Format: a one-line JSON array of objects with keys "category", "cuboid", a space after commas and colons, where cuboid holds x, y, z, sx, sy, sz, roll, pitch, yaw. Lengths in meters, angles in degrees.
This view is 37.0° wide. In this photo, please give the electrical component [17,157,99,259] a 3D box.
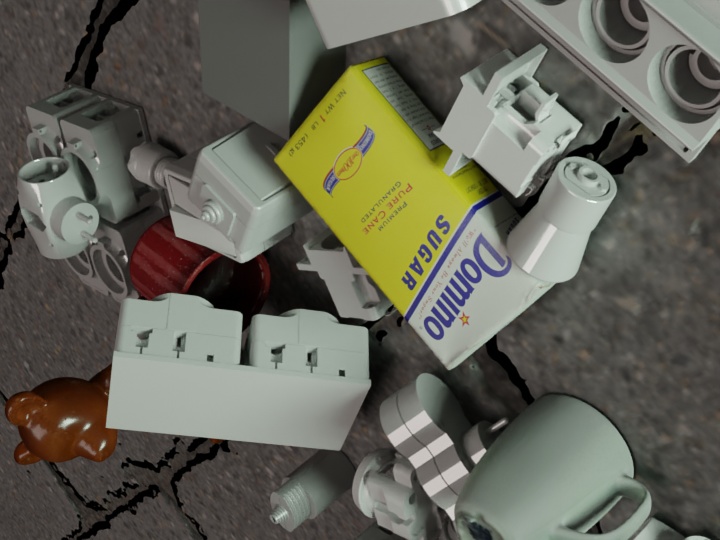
[{"category": "electrical component", "cuboid": [-0.247, -0.046, 0.904, 0.079, 0.043, 0.077, 27, 137, 35]}]

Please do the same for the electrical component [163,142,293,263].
[{"category": "electrical component", "cuboid": [-0.108, -0.053, 0.824, 0.096, 0.061, 0.061, 24, 135, 38]}]

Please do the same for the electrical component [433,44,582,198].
[{"category": "electrical component", "cuboid": [0.082, -0.078, 0.589, 0.064, 0.042, 0.081, 45, 145, 14]}]

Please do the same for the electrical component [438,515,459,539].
[{"category": "electrical component", "cuboid": [0.083, 0.199, 0.818, 0.043, 0.043, 0.062, 35, 139, 28]}]

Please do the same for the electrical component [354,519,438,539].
[{"category": "electrical component", "cuboid": [0.050, 0.289, 0.917, 0.089, 0.062, 0.150, 21, 133, 40]}]

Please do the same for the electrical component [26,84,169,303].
[{"category": "electrical component", "cuboid": [-0.229, -0.061, 0.966, 0.105, 0.060, 0.186, 23, 134, 39]}]

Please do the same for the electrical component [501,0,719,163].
[{"category": "electrical component", "cuboid": [0.129, -0.119, 0.479, 0.121, 0.063, 0.078, 45, 145, 15]}]

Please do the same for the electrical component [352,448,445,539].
[{"category": "electrical component", "cuboid": [0.032, 0.174, 0.848, 0.057, 0.058, 0.078, 15, 129, 40]}]

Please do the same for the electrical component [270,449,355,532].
[{"category": "electrical component", "cuboid": [-0.046, 0.193, 0.937, 0.043, 0.081, 0.043, 31, 139, 32]}]

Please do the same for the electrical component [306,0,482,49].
[{"category": "electrical component", "cuboid": [0.026, -0.163, 0.555, 0.113, 0.078, 0.057, -1, 120, 51]}]

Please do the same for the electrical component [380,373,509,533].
[{"category": "electrical component", "cuboid": [0.082, 0.131, 0.757, 0.074, 0.052, 0.138, -39, 84, 27]}]

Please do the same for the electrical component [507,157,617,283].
[{"category": "electrical component", "cuboid": [0.113, -0.030, 0.594, 0.044, 0.044, 0.065, 43, 139, 18]}]

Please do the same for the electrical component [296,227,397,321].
[{"category": "electrical component", "cuboid": [0.000, 0.000, 0.755, 0.081, 0.042, 0.063, 4, 125, 50]}]

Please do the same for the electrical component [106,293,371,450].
[{"category": "electrical component", "cuboid": [-0.095, 0.079, 0.828, 0.105, 0.186, 0.060, 112, 162, -51]}]

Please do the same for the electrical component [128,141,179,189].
[{"category": "electrical component", "cuboid": [-0.162, -0.082, 0.889, 0.061, 0.035, 0.035, 27, 137, 32]}]

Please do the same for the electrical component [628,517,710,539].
[{"category": "electrical component", "cuboid": [0.202, 0.189, 0.664, 0.077, 0.044, 0.079, 45, 144, 15]}]

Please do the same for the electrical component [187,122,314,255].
[{"category": "electrical component", "cuboid": [-0.071, -0.062, 0.740, 0.061, 0.096, 0.061, 46, 144, 14]}]
